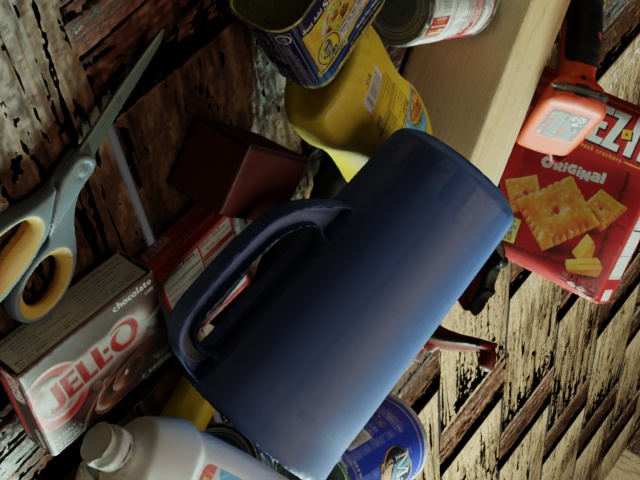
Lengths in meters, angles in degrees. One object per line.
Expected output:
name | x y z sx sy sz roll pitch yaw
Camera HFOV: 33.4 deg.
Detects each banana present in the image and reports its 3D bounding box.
banana | -0.115 0.164 0.828 0.197 0.037 0.070 -64 -165 -12

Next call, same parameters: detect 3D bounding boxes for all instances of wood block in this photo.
wood block | 0.127 -0.129 0.927 0.090 0.091 0.206 -12 125 -57

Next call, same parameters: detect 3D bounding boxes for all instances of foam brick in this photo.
foam brick | -0.056 -0.047 0.735 0.078 0.053 0.051 7 109 -60

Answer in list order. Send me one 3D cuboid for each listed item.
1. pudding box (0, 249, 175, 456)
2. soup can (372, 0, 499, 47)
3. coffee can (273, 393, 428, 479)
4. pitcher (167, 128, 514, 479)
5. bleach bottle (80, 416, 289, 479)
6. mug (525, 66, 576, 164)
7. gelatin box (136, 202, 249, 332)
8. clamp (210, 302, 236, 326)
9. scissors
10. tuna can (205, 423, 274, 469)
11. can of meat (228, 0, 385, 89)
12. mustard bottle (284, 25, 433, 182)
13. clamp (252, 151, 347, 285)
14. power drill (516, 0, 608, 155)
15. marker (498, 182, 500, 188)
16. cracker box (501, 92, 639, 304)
pudding box | -0.153 0.074 0.698 0.113 0.039 0.090 -43 148 -29
soup can | 0.085 -0.187 0.825 0.102 0.069 0.068 -22 134 -50
coffee can | 0.031 0.224 1.084 0.140 0.103 0.103 -19 131 -52
pitcher | 0.017 0.036 0.750 0.243 0.145 0.149 -51 168 -2
bleach bottle | -0.082 0.200 0.780 0.102 0.068 0.250 -54 133 -6
mug | 0.232 -0.134 1.109 0.093 0.082 0.117 -63 153 4
gelatin box | -0.091 0.023 0.766 0.073 0.030 0.089 -46 149 -24
clamp | -0.015 0.062 0.924 0.209 0.036 0.164 -49 144 -28
scissors | -0.144 -0.028 0.643 0.201 0.016 0.096 -51 153 -17
tuna can | -0.083 0.195 0.882 0.086 0.086 0.033 -55 150 -11
can of meat | -0.004 -0.163 0.711 0.102 0.057 0.084 -56 154 -8
mustard bottle | 0.044 -0.086 0.824 0.191 0.058 0.096 42 59 -52
clamp | -0.006 0.001 0.860 0.171 0.039 0.120 -47 129 -37
power drill | 0.228 -0.178 0.989 0.184 0.057 0.187 110 -8 -71
marker | 0.174 -0.065 1.085 0.020 0.020 0.121 84 10 -48
cracker box | 0.286 -0.059 1.184 0.072 0.164 0.214 1 115 -62
